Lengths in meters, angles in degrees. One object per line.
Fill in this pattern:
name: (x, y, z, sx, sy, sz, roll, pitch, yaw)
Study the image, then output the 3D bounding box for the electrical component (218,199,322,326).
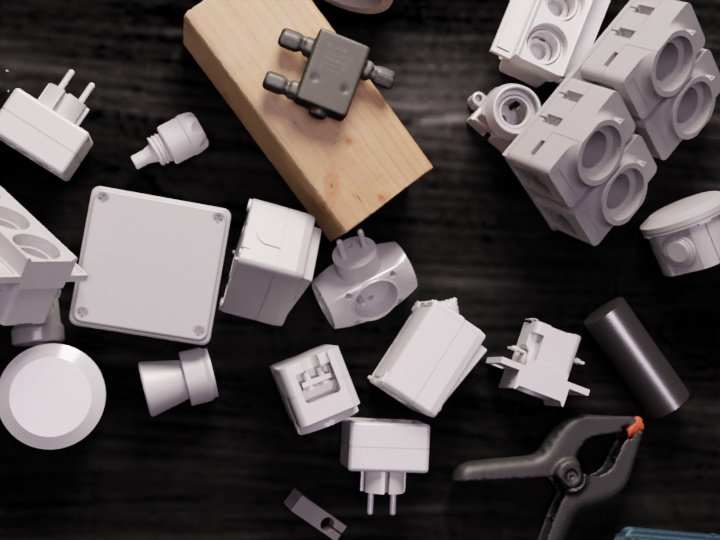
electrical component: (-0.072, 0.000, 0.853, 0.061, 0.096, 0.061, 15, 55, -9)

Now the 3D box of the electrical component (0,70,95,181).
electrical component: (-0.240, -0.121, 0.850, 0.066, 0.047, 0.076, 33, 82, -7)

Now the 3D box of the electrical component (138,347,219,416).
electrical component: (-0.145, 0.088, 0.857, 0.055, 0.045, 0.045, -14, 89, -11)

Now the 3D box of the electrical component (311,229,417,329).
electrical component: (0.000, 0.000, 0.874, 0.077, 0.044, 0.079, -26, 134, -10)

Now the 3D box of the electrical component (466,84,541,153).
electrical component: (0.125, -0.130, 0.908, 0.066, 0.055, 0.048, 40, 81, -5)

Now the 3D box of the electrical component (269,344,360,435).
electrical component: (-0.036, 0.094, 0.852, 0.050, 0.089, 0.055, -21, 91, -10)

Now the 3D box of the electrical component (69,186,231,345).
electrical component: (-0.165, -0.002, 0.852, 0.109, 0.056, 0.108, 10, 86, -9)

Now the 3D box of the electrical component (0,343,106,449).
electrical component: (-0.238, 0.097, 0.837, 0.080, 0.051, 0.080, 0, 87, -10)

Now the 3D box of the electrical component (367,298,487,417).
electrical component: (0.061, 0.068, 0.884, 0.061, 0.062, 0.096, 34, 82, -6)

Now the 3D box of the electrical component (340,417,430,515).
electrical component: (0.019, 0.162, 0.879, 0.066, 0.047, 0.076, 3, 87, -9)

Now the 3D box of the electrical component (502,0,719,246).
electrical component: (0.218, -0.124, 0.895, 0.186, 0.060, 0.105, -50, 132, -8)

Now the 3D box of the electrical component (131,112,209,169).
electrical component: (-0.156, -0.101, 0.870, 0.061, 0.035, 0.035, -29, 92, -7)

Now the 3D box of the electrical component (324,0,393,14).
electrical component: (-0.009, -0.264, 0.869, 0.108, 0.108, 0.060, 28, 77, -7)

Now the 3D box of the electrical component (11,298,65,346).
electrical component: (-0.254, 0.035, 0.844, 0.040, 0.040, 0.046, -5, 83, -10)

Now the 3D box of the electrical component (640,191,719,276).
electrical component: (0.285, -0.032, 0.919, 0.080, 0.080, 0.051, -25, 97, -10)

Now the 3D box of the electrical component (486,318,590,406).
electrical component: (0.154, 0.078, 0.910, 0.081, 0.042, 0.063, 21, 80, -9)

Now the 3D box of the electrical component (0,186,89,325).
electrical component: (-0.274, -0.015, 0.805, 0.121, 0.079, 0.063, 38, 111, 28)

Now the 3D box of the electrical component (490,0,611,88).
electrical component: (0.165, -0.221, 0.916, 0.079, 0.063, 0.121, 23, 84, -8)
